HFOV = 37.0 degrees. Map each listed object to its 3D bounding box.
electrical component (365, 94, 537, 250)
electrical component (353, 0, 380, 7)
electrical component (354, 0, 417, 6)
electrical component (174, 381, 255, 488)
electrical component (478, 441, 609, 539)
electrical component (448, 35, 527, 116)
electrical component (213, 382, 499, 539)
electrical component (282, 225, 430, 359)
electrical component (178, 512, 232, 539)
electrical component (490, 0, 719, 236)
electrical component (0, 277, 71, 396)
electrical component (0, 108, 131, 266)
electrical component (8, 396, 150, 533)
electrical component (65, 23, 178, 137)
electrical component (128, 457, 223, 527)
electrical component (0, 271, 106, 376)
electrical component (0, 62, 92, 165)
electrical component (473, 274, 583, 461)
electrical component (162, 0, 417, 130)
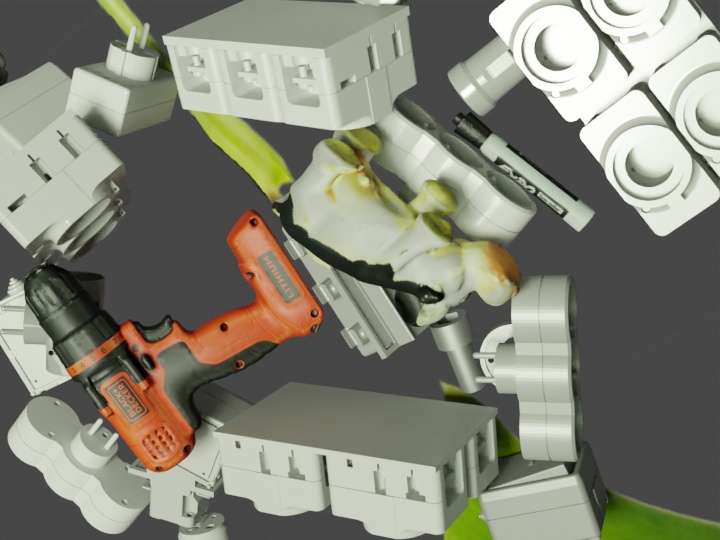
[{"bbox_3d":[0.052,-0.058,0.779,0.138,0.052,0.073,39,115,4],"label":"electrical component"},{"bbox_3d":[0.000,-0.234,0.679,0.063,0.078,0.121,13,112,-9],"label":"electrical component"},{"bbox_3d":[0.012,-0.234,0.739,0.100,0.048,0.099,36,114,5],"label":"electrical component"},{"bbox_3d":[-0.143,0.125,0.898,0.096,0.061,0.061,26,113,10],"label":"electrical component"},{"bbox_3d":[0.132,0.171,0.817,0.096,0.062,0.061,-16,101,23],"label":"electrical component"},{"bbox_3d":[0.091,-0.136,0.749,0.046,0.040,0.040,-38,92,19],"label":"electrical component"},{"bbox_3d":[-0.001,0.140,0.810,0.186,0.105,0.060,3,107,30],"label":"electrical component"},{"bbox_3d":[0.000,0.000,0.808,0.063,0.079,0.121,-28,96,46],"label":"electrical component"},{"bbox_3d":[-0.133,0.247,0.942,0.045,0.045,0.055,-6,104,21],"label":"electrical component"},{"bbox_3d":[0.185,-0.128,0.707,0.105,0.060,0.186,-38,92,25],"label":"electrical component"},{"bbox_3d":[-0.267,0.046,0.914,0.062,0.061,0.096,-25,103,10],"label":"electrical component"},{"bbox_3d":[-0.224,-0.052,0.811,0.089,0.150,0.061,-43,92,-12],"label":"electrical component"},{"bbox_3d":[-0.239,0.161,0.948,0.138,0.052,0.073,42,115,3],"label":"electrical component"},{"bbox_3d":[-0.173,-0.149,0.811,0.047,0.083,0.075,24,113,11],"label":"electrical component"},{"bbox_3d":[-0.155,0.184,0.933,0.081,0.042,0.063,13,114,15],"label":"electrical component"},{"bbox_3d":[-0.245,0.041,0.854,0.079,0.043,0.077,3,100,-11],"label":"electrical component"},{"bbox_3d":[-0.255,-0.117,0.847,0.061,0.096,0.061,41,142,5],"label":"electrical component"},{"bbox_3d":[0.118,0.070,0.771,0.074,0.052,0.138,-1,107,19],"label":"electrical component"},{"bbox_3d":[-0.047,-0.140,0.738,0.150,0.089,0.061,14,126,38],"label":"electrical component"}]
